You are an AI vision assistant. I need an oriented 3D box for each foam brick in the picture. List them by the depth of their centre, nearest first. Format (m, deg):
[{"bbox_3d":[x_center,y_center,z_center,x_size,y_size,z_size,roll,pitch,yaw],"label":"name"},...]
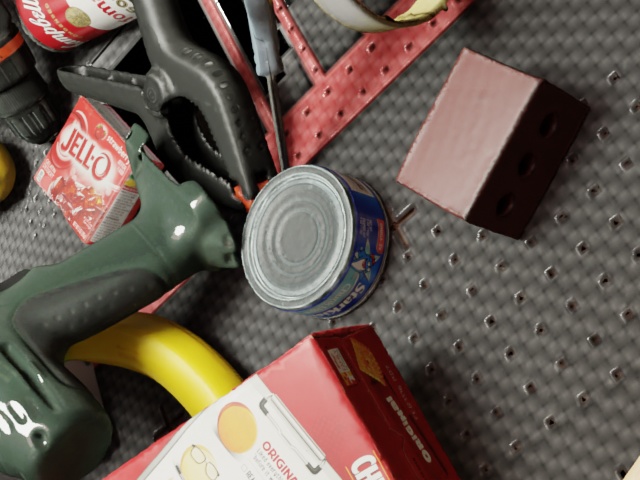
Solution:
[{"bbox_3d":[0.085,-0.047,0.532,0.051,0.052,0.078,35,102,39],"label":"foam brick"}]

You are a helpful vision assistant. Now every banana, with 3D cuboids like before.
[{"bbox_3d":[-0.086,0.091,0.646,0.198,0.037,0.069,25,92,32],"label":"banana"}]

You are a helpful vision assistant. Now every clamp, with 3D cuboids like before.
[{"bbox_3d":[-0.099,-0.093,0.680,0.210,0.036,0.165,55,140,13],"label":"clamp"}]

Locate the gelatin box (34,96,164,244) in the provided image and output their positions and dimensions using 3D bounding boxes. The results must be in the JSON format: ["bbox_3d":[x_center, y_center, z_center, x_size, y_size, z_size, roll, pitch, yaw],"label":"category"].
[{"bbox_3d":[-0.157,-0.048,0.749,0.089,0.030,0.073,45,108,37],"label":"gelatin box"}]

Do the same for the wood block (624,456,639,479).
[{"bbox_3d":[0.164,0.121,0.402,0.091,0.090,0.206,40,106,39],"label":"wood block"}]

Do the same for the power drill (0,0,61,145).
[{"bbox_3d":[-0.279,-0.163,0.820,0.057,0.184,0.188,-39,31,-20],"label":"power drill"}]

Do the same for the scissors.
[{"bbox_3d":[-0.031,-0.120,0.590,0.016,0.202,0.096,-7,55,1],"label":"scissors"}]

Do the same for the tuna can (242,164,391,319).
[{"bbox_3d":[-0.004,0.001,0.608,0.086,0.033,0.086,-11,73,38],"label":"tuna can"}]

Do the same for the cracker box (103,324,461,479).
[{"bbox_3d":[-0.025,0.166,0.541,0.214,0.072,0.164,-37,75,26],"label":"cracker box"}]

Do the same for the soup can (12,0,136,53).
[{"bbox_3d":[-0.161,-0.181,0.759,0.102,0.068,0.068,-14,71,36],"label":"soup can"}]
